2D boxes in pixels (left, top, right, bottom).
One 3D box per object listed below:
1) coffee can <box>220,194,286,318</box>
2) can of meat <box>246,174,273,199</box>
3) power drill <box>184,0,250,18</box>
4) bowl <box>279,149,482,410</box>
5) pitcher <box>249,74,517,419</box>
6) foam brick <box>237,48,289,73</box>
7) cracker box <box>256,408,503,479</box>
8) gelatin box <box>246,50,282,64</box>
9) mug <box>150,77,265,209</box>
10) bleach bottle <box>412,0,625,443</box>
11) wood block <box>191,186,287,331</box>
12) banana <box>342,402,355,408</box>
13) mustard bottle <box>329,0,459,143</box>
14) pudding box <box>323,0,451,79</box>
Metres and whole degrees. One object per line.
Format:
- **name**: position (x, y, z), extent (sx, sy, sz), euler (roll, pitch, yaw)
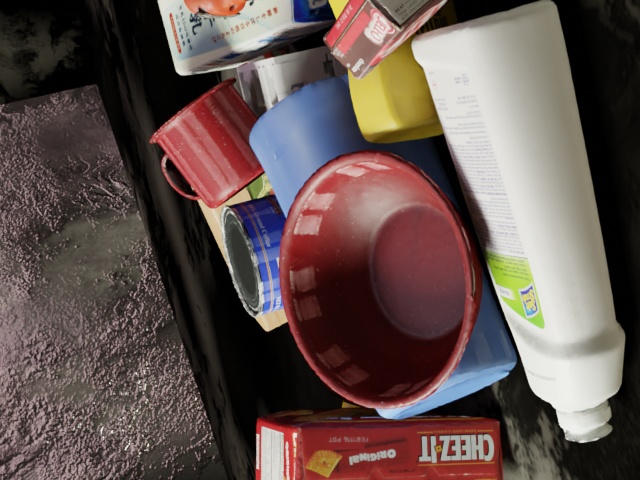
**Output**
- **coffee can**: position (-0.006, 0.001, 0.951), extent (0.103, 0.140, 0.103), euler (164, 90, -73)
- **can of meat**: position (-0.031, -0.077, 1.094), extent (0.102, 0.083, 0.057), euler (133, 121, -73)
- **power drill**: position (-0.030, -0.249, 0.786), extent (0.188, 0.057, 0.184), euler (-6, 95, 40)
- **bowl**: position (0.047, 0.023, 0.677), extent (0.162, 0.055, 0.162), euler (6, 98, 44)
- **pitcher**: position (0.046, 0.007, 0.799), extent (0.243, 0.145, 0.149), euler (68, -168, 15)
- **foam brick**: position (-0.054, -0.162, 1.160), extent (0.053, 0.051, 0.078), euler (150, 104, -77)
- **cracker box**: position (0.041, 0.180, 0.904), extent (0.214, 0.164, 0.072), euler (147, 122, -76)
- **gelatin box**: position (-0.043, -0.164, 1.077), extent (0.089, 0.030, 0.073), euler (40, -163, -50)
- **mug**: position (-0.094, -0.076, 0.933), extent (0.117, 0.093, 0.081), euler (-35, 94, 36)
- **bleach bottle**: position (0.123, -0.006, 0.619), extent (0.103, 0.068, 0.251), euler (-153, 47, -76)
- **wood block**: position (-0.073, -0.013, 1.221), extent (0.206, 0.090, 0.090), euler (68, 170, -25)
- **banana**: position (0.045, 0.117, 1.053), extent (0.069, 0.037, 0.198), euler (-57, -22, -47)
- **mustard bottle**: position (0.046, -0.162, 0.687), extent (0.058, 0.096, 0.191), euler (-19, 85, 49)
- **pudding box**: position (0.060, -0.148, 0.604), extent (0.039, 0.113, 0.090), euler (46, 166, -3)
